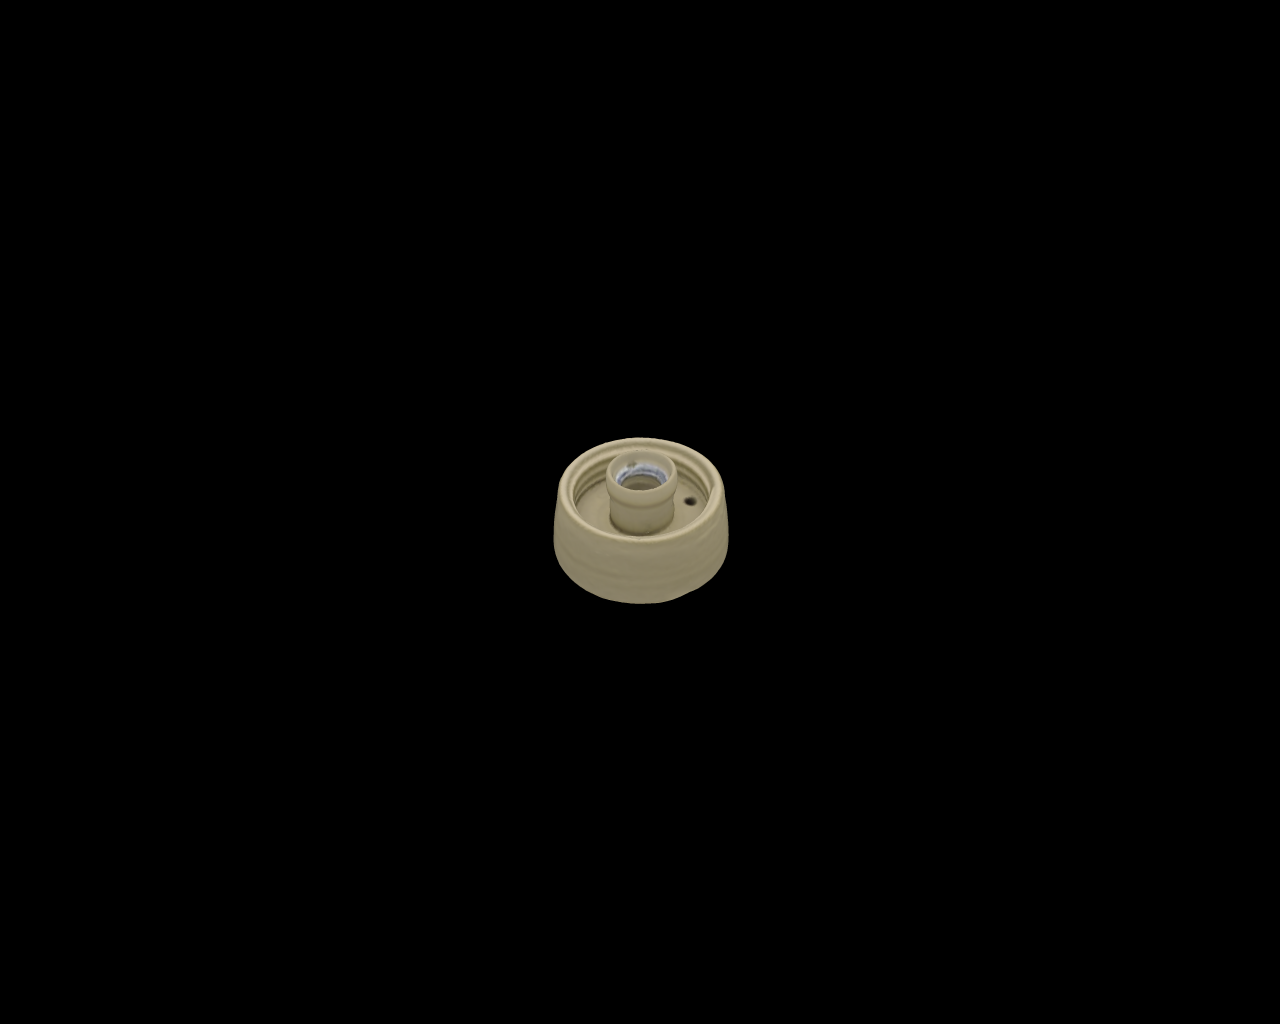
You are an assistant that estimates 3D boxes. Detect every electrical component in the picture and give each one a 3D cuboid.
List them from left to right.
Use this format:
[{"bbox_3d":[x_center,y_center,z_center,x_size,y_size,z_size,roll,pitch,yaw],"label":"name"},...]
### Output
[{"bbox_3d":[0.001,-0.003,0.650,0.108,0.060,0.108,0,40,0],"label":"electrical component"}]
